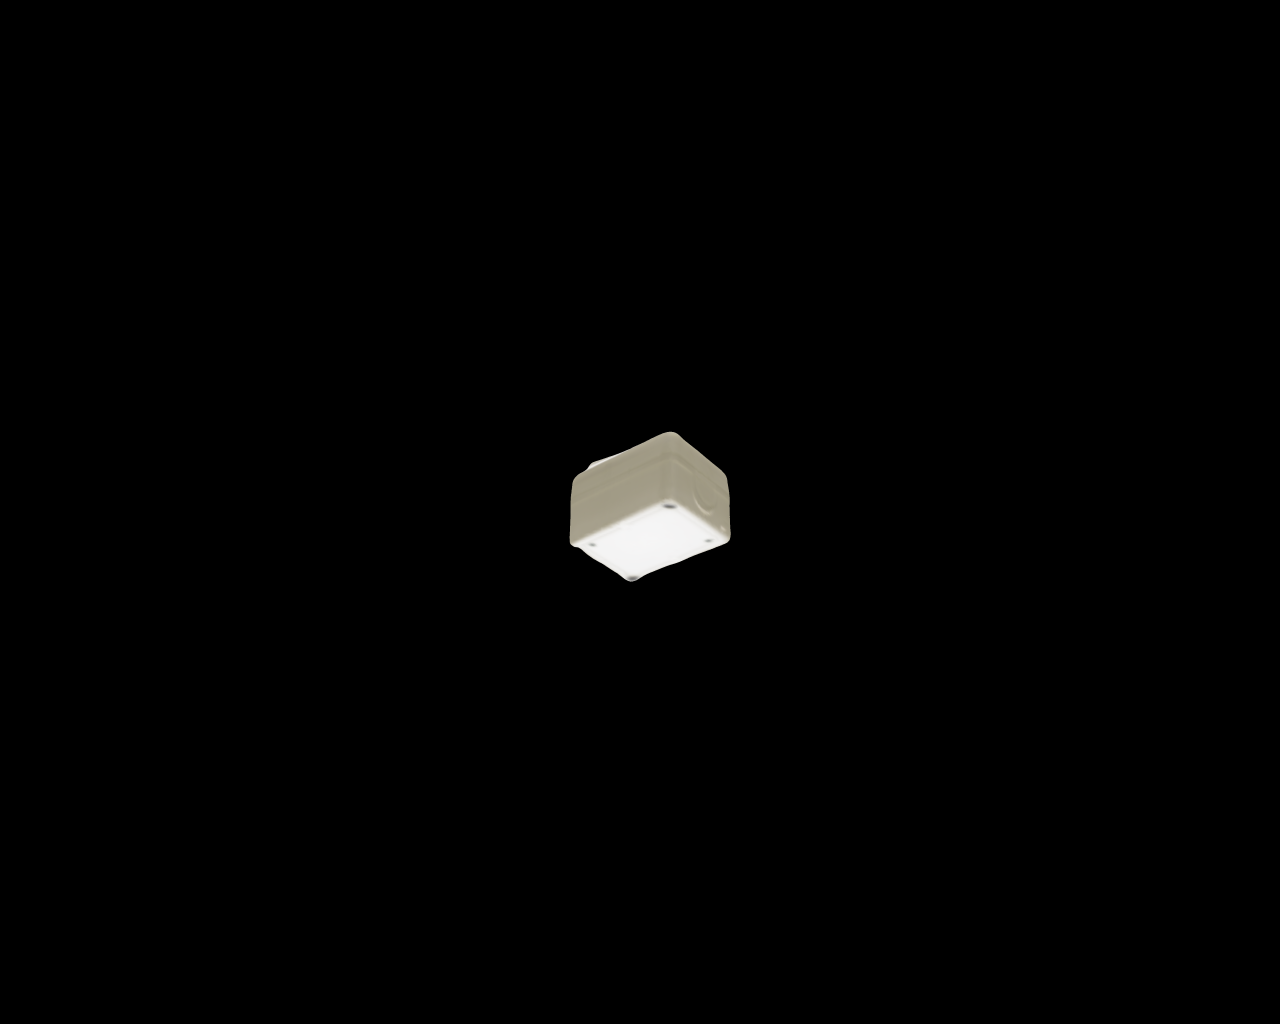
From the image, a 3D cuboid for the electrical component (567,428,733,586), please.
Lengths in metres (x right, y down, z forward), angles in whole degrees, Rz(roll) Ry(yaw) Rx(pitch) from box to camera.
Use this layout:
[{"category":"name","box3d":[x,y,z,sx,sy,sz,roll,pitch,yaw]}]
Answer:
[{"category":"electrical component","box3d":[0.001,-0.003,0.650,0.096,0.061,0.061,-24,-41,31]}]
